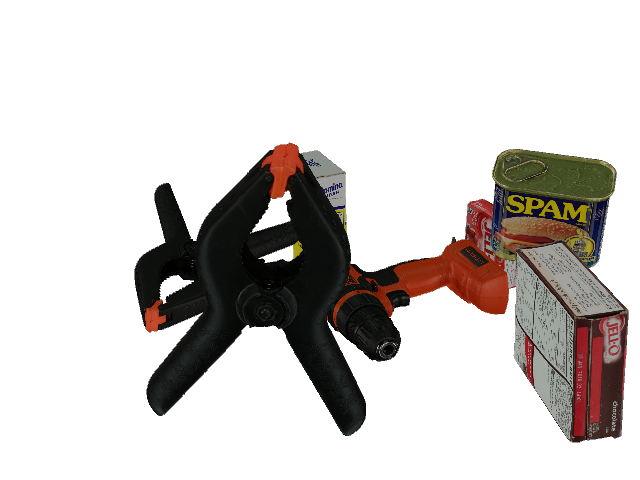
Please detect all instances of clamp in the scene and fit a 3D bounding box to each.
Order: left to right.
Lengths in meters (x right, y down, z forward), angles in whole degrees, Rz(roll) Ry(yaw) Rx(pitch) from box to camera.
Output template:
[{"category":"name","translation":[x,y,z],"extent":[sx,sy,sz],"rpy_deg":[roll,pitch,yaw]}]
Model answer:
[{"category":"clamp","translation":[-0.133,0.014,1.068],"extent":[0.165,0.036,0.209],"rpy_deg":[20,39,16]},{"category":"clamp","translation":[-0.037,0.033,0.556],"extent":[0.120,0.171,0.039],"rpy_deg":[-4,27,-3]}]

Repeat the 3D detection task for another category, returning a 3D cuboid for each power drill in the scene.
[{"category":"power drill","translation":[0.097,0.058,1.109],"extent":[0.187,0.057,0.185],"rpy_deg":[-9,27,-18]}]

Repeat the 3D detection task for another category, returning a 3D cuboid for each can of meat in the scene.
[{"category":"can of meat","translation":[0.199,-0.025,0.928],"extent":[0.102,0.084,0.057],"rpy_deg":[9,41,14]}]

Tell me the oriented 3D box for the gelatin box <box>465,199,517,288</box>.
[{"category":"gelatin box","translation":[0.203,0.005,1.261],"extent":[0.030,0.089,0.073],"rpy_deg":[-16,32,-28]}]

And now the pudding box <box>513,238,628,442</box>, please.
[{"category":"pudding box","translation":[0.160,0.062,0.691],"extent":[0.039,0.090,0.113],"rpy_deg":[-7,24,-9]}]

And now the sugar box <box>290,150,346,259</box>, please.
[{"category":"sugar box","translation":[-0.003,-0.011,1.285],"extent":[0.048,0.176,0.093],"rpy_deg":[-12,25,-18]}]
